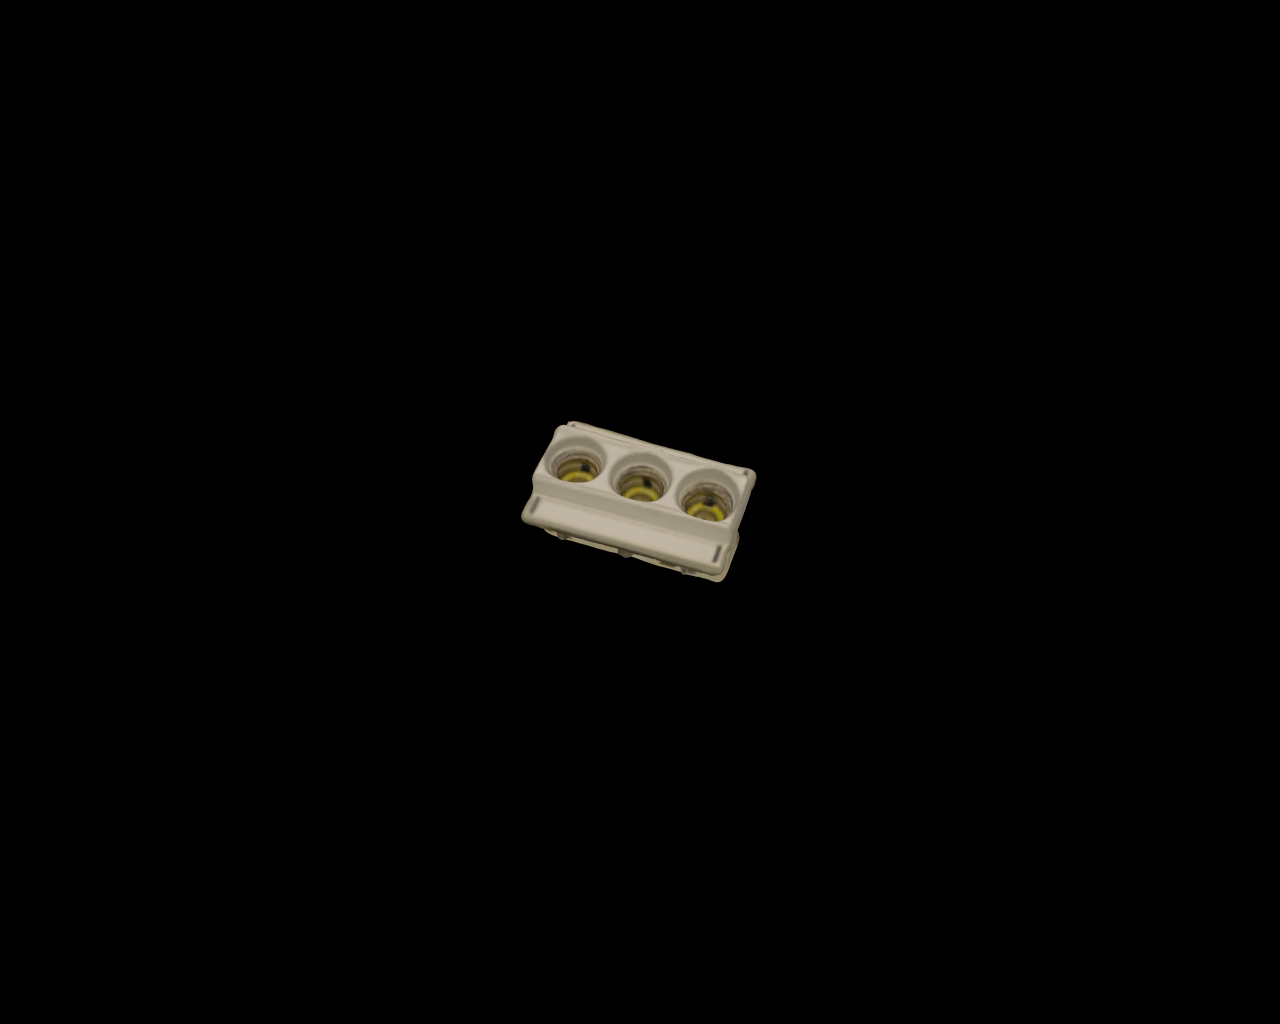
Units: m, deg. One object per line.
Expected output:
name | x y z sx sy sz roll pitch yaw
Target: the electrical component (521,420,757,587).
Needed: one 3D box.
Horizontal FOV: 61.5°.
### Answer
electrical component | 0.001 -0.003 0.650 0.121 0.079 0.063 15 -35 11
